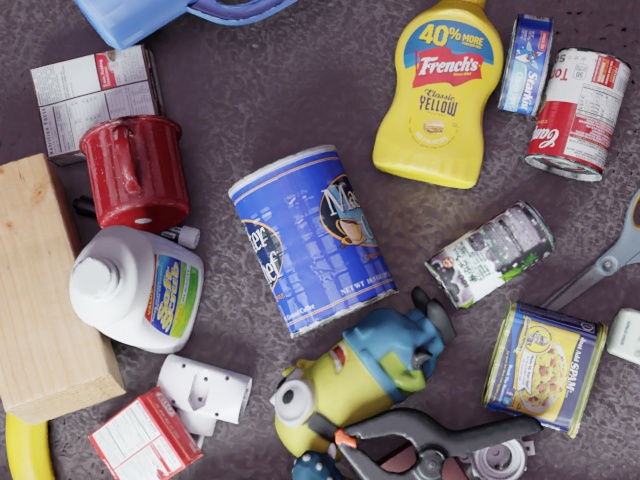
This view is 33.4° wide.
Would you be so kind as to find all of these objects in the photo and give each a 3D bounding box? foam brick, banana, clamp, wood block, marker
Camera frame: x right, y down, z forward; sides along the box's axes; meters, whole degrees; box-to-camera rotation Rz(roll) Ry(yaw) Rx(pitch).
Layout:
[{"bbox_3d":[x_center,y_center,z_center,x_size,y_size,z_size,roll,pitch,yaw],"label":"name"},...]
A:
[{"bbox_3d":[0.083,0.205,0.932,0.078,0.051,0.053,-32,83,1],"label":"foam brick"},{"bbox_3d":[-0.251,0.159,0.967,0.069,0.037,0.198,12,87,6],"label":"banana"},{"bbox_3d":[0.094,0.195,0.877,0.171,0.039,0.120,7,74,3],"label":"clamp"},{"bbox_3d":[-0.245,0.044,0.925,0.090,0.091,0.206,-19,74,-6],"label":"wood block"},{"bbox_3d":[-0.170,-0.017,0.983,0.121,0.020,0.020,16,87,5],"label":"marker"}]

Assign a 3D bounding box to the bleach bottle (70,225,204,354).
[{"bbox_3d":[-0.151,0.043,0.860,0.068,0.251,0.102,14,87,5],"label":"bleach bottle"}]

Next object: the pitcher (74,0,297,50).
[{"bbox_3d":[-0.105,-0.267,0.936,0.243,0.145,0.149,-35,44,0],"label":"pitcher"}]

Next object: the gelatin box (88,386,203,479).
[{"bbox_3d":[-0.154,0.181,0.943,0.089,0.030,0.073,-39,83,34],"label":"gelatin box"}]

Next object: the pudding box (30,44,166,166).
[{"bbox_3d":[-0.203,-0.125,0.984,0.113,0.039,0.090,-13,85,5],"label":"pudding box"}]

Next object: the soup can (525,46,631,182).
[{"bbox_3d":[0.227,-0.110,0.935,0.068,0.068,0.102,16,87,5],"label":"soup can"}]

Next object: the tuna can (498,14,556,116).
[{"bbox_3d":[0.180,-0.154,0.933,0.034,0.086,0.086,11,87,6],"label":"tuna can"}]

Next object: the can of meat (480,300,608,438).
[{"bbox_3d":[0.192,0.109,0.924,0.084,0.057,0.102,16,95,7],"label":"can of meat"}]

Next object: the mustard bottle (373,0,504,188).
[{"bbox_3d":[0.112,-0.148,0.951,0.096,0.058,0.191,13,87,7],"label":"mustard bottle"}]

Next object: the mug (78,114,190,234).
[{"bbox_3d":[-0.160,-0.057,0.929,0.093,0.117,0.081,-11,72,-5],"label":"mug"}]

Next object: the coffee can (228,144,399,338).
[{"bbox_3d":[-0.006,0.001,0.927,0.103,0.103,0.140,-24,85,2],"label":"coffee can"}]

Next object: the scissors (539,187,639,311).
[{"bbox_3d":[0.275,0.028,0.948,0.096,0.016,0.202,37,93,3],"label":"scissors"}]
